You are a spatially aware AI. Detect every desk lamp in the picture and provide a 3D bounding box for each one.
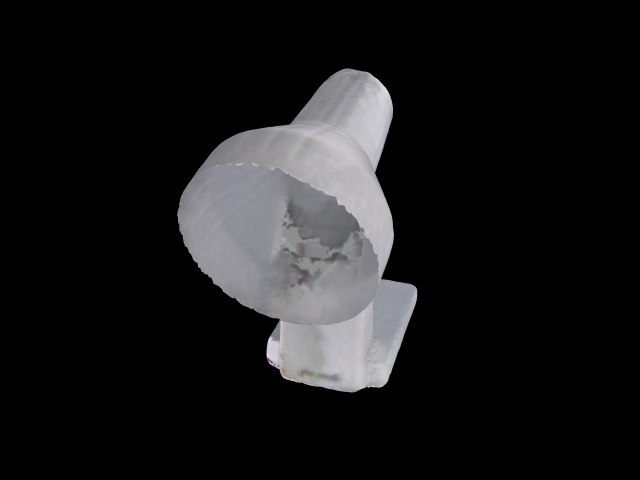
[{"bbox_3d":[0.004,0.001,0.400,0.117,0.214,0.203,9,30,17],"label":"desk lamp"}]
